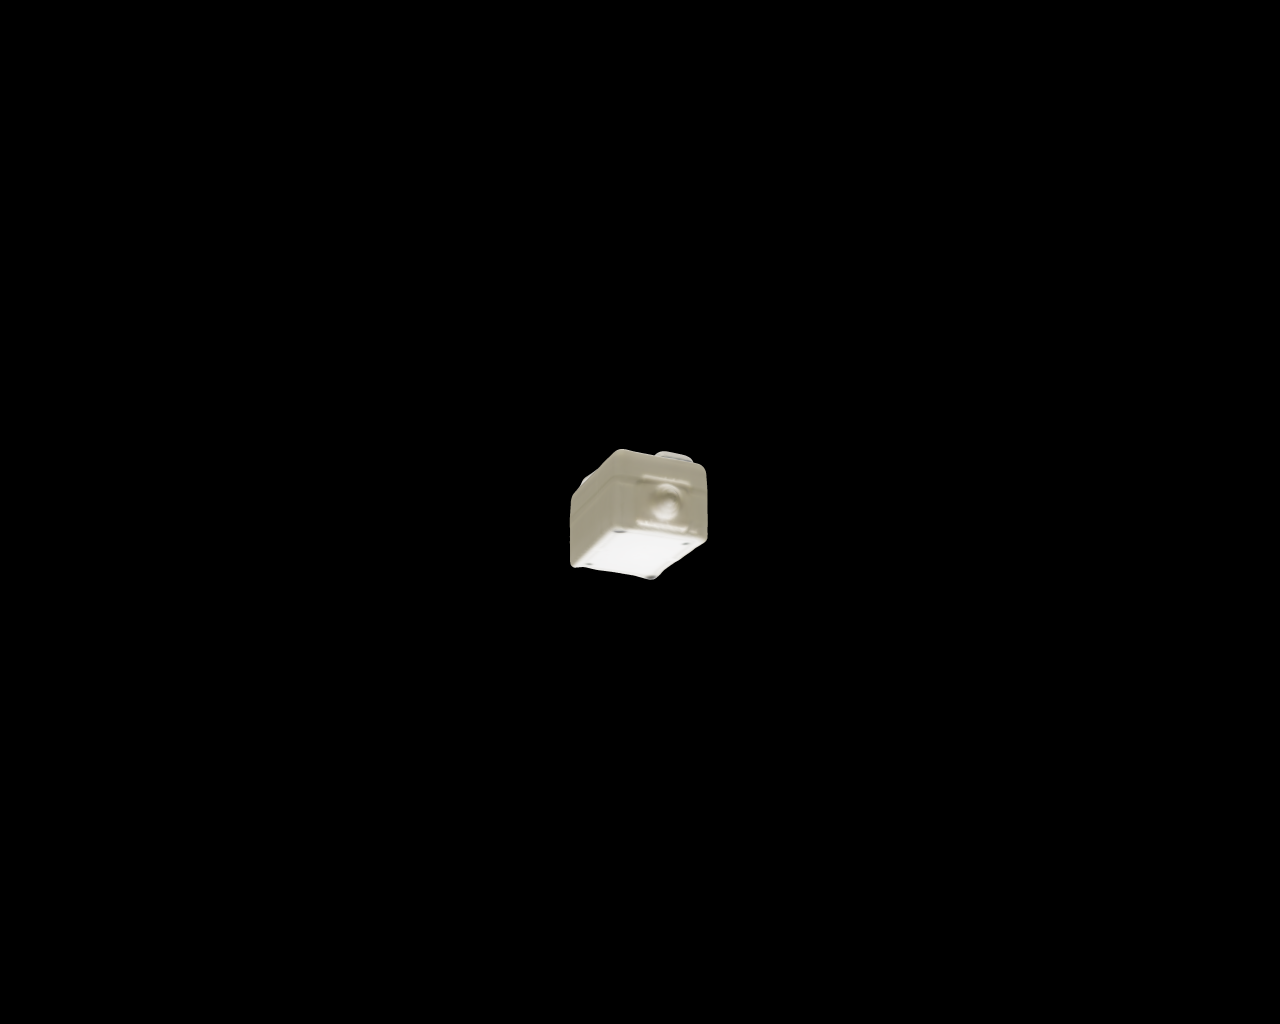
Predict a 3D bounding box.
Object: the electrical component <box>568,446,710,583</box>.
[{"bbox_3d":[0.001,-0.003,0.650,0.062,0.061,0.096,9,-24,-22],"label":"electrical component"}]
